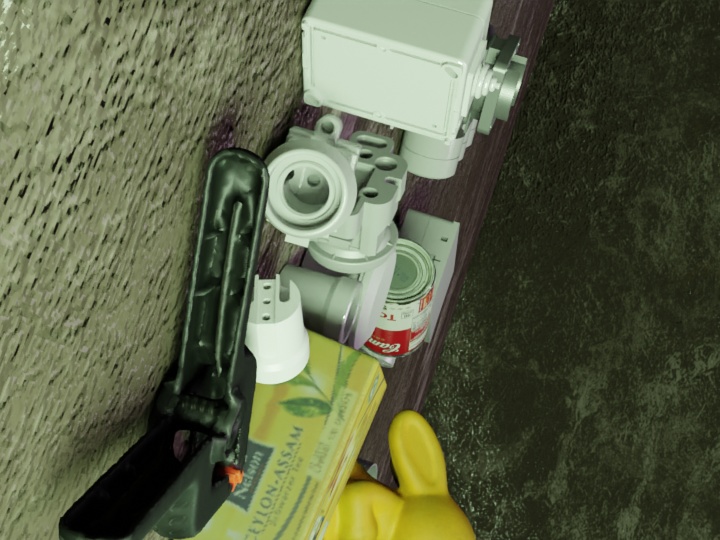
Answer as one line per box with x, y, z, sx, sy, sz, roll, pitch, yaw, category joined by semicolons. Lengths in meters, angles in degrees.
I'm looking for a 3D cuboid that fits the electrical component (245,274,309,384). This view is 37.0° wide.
-0.047;0.030;0.553;0.046;0.040;0.040;90;18;-48;electrical component

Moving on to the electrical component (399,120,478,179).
0.076;-0.139;0.964;0.138;0.052;0.073;-57;162;-62;electrical component

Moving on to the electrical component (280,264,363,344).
-0.026;0.019;0.639;0.040;0.046;0.040;18;90;-82;electrical component

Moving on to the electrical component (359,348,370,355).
-0.026;0.101;0.787;0.059;0.054;0.095;86;23;-69;electrical component

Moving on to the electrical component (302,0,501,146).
0.025;-0.111;0.530;0.061;0.096;0.061;93;17;-60;electrical component

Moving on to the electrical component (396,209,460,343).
0.058;0.008;1.116;0.150;0.062;0.089;82;26;-71;electrical component

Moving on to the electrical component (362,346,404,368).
0.021;0.072;1.060;0.065;0.047;0.076;80;30;-72;electrical component

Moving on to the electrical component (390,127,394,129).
0.039;-0.125;0.732;0.048;0.055;0.066;-59;165;-58;electrical component

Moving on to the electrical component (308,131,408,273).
-0.004;-0.036;0.633;0.078;0.058;0.057;-65;166;-45;electrical component

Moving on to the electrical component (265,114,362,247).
-0.024;-0.042;0.529;0.055;0.048;0.066;-72;177;-76;electrical component

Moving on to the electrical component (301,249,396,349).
-0.010;0.009;0.711;0.080;0.051;0.080;18;90;-82;electrical component
